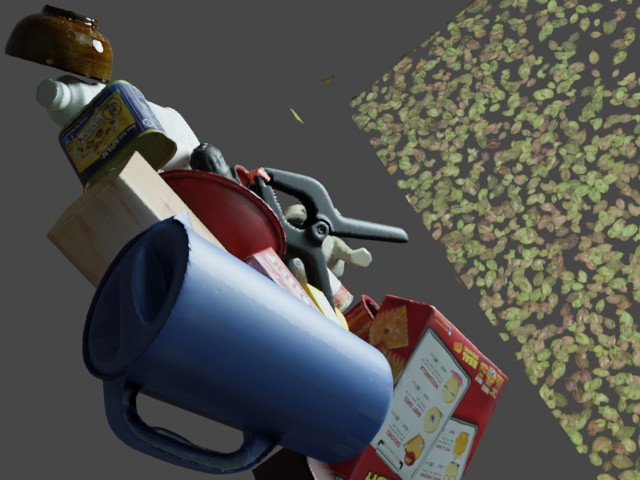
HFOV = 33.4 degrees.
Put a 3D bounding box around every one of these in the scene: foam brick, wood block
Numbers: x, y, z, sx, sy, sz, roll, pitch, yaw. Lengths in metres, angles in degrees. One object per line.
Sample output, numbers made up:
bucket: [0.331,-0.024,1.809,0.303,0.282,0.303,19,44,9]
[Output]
foam brick: [-0.014,0.225,0.936,0.053,0.051,0.078,40,16,-51]
wood block: [-0.135,0.033,0.964,0.206,0.090,0.091,49,12,-14]

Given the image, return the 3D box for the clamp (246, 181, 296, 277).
clamp: [-0.051,0.012,1.325,0.171,0.039,0.120,84,-20,-52]

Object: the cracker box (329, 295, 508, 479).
cracker box: [0.082,0.187,1.050,0.072,0.213,0.164,13,-21,45]

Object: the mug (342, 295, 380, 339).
mug: [0.056,0.138,1.439,0.093,0.081,0.117,49,11,-14]

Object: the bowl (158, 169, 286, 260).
bowl: [-0.117,0.006,1.053,0.162,0.162,0.055,46,44,-29]

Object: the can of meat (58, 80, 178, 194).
can of meat: [-0.206,-0.097,1.069,0.084,0.102,0.057,55,12,30]

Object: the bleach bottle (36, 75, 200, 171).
bleach bottle: [-0.230,-0.133,1.196,0.103,0.068,0.250,53,13,24]

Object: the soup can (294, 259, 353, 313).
soup can: [-0.013,0.061,1.445,0.102,0.068,0.068,49,11,-9]

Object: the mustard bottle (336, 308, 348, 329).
mustard bottle: [-0.005,0.113,1.327,0.096,0.058,0.191,59,12,10]

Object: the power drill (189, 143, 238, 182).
power drill: [-0.096,-0.009,1.211,0.188,0.057,0.184,-113,179,-68]

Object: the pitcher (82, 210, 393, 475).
pitcher: [-0.060,0.101,0.854,0.242,0.149,0.145,32,11,-32]

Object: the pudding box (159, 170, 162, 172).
pudding box: [-0.178,-0.042,1.164,0.090,0.039,0.113,57,11,25]

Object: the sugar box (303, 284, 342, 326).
sugar box: [-0.002,0.144,1.147,0.048,0.093,0.176,35,19,-54]

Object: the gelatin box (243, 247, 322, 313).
gelatin box: [-0.037,0.051,0.981,0.089,0.030,0.073,53,11,2]

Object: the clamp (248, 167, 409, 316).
clamp: [-0.008,0.002,1.225,0.209,0.164,0.036,38,-22,-20]
